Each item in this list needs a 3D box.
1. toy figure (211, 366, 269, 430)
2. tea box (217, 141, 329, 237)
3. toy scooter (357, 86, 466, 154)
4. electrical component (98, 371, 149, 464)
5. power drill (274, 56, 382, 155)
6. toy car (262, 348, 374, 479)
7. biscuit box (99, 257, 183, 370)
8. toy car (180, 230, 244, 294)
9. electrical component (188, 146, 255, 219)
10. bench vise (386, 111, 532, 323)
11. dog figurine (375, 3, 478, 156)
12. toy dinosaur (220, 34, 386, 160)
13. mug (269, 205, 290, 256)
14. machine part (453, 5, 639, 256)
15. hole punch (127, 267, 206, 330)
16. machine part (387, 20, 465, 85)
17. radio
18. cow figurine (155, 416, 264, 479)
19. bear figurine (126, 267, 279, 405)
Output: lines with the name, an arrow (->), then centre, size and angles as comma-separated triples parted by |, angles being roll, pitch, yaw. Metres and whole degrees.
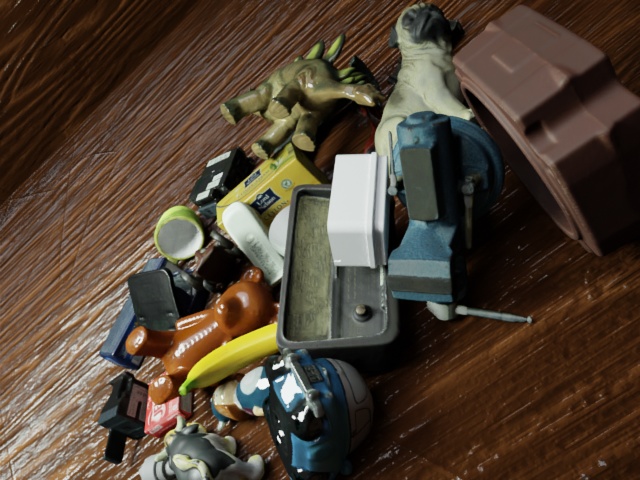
toy figure -> -0.088, 0.194, 0.680 | 0.154, 0.057, 0.064 | -26, 3, 32
tea box -> -0.075, -0.064, 0.869 | 0.169, 0.098, 0.068 | -39, 35, 17
toy scooter -> 0.121, -0.198, 0.797 | 0.184, 0.075, 0.135 | -45, 45, 10
electrical component -> -0.291, 0.268, 0.809 | 0.048, 0.074, 0.119 | -31, 35, 24
power drill -> 0.007, -0.214, 0.948 | 0.207, 0.086, 0.232 | -34, 35, 32
toy car -> 0.002, 0.173, 0.551 | 0.103, 0.161, 0.109 | -15, 42, -22
biscuit box -> -0.323, 0.132, 0.984 | 0.063, 0.059, 0.202 | -5, 53, 43
toy car -> -0.167, 0.035, 0.832 | 0.089, 0.053, 0.202 | -52, -4, -6
electrical component -> -0.200, -0.110, 1.080 | 0.115, 0.058, 0.134 | -15, 47, 41
bench vise -> 0.144, -0.040, 0.578 | 0.129, 0.223, 0.240 | -12, 19, 34
dog figurine -> 0.114, -0.191, 0.698 | 0.172, 0.121, 0.190 | -26, 72, 7
toy dinosaur -> -0.046, -0.223, 0.843 | 0.198, 0.105, 0.472 | -44, 31, -19
mug -> -0.002, -0.002, 0.757 | 0.109, 0.080, 0.107 | -43, 47, -7
machine part -> 0.217, -0.097, 0.495 | 0.087, 0.201, 0.201 | -37, 37, 16
hole punch -> -0.255, 0.104, 0.923 | 0.142, 0.092, 0.115 | -10, 90, 30
machine part -> 0.172, -0.300, 0.877 | 0.139, 0.039, 0.084 | -45, 30, 8
radio -> 0.027, 0.039, 0.631 | 0.131, 0.073, 0.230 | -1, 54, 6
cow figurine -> -0.149, 0.262, 0.645 | 0.168, 0.098, 0.068 | 6, 69, 49
bear figurine -> -0.150, 0.127, 0.753 | 0.196, 0.132, 0.120 | -42, 65, 16
